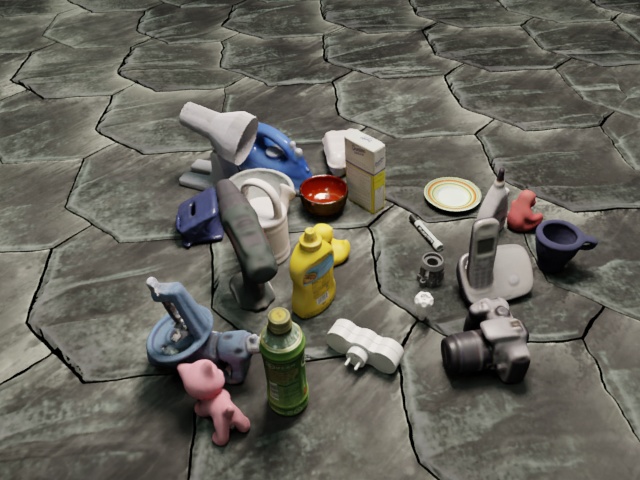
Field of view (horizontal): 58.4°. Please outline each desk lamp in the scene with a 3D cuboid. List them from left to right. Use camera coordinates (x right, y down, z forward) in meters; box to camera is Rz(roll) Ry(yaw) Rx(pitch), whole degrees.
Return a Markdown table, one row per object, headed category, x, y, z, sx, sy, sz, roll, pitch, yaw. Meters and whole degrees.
| category | x | y | z | sx | sy | sz | roll | pitch | yaw |
| --- | --- | --- | --- | --- | --- | --- | --- | --- | --- |
| desk lamp | -0.243 | -0.217 | 1.351 | 0.202 | 0.214 | 0.118 | 13 | 45 | 16 |

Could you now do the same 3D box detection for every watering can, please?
| category | x | y | z | sx | sy | sz | roll | pitch | yaw |
| --- | --- | --- | --- | --- | --- | --- | --- | --- | --- |
| watering can | -0.115 | -0.050 | 1.179 | 0.100 | 0.194 | 0.173 | 7 | 43 | 10 |

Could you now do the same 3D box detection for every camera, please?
| category | x | y | z | sx | sy | sz | roll | pitch | yaw |
| --- | --- | --- | --- | --- | --- | --- | --- | --- | --- |
| camera | 0.279 | 0.171 | 0.994 | 0.137 | 0.101 | 0.143 | -7 | 43 | -6 |

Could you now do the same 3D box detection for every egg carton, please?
| category | x | y | z | sx | sy | sz | roll | pitch | yaw |
| --- | --- | --- | --- | --- | --- | --- | --- | --- | --- |
| egg carton | 0.064 | -0.224 | 1.457 | 0.107 | 0.069 | 0.150 | -7 | 43 | -5 |

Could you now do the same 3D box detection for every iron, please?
| category | x | y | z | sx | sy | sz | roll | pitch | yaw |
| --- | --- | --- | --- | --- | --- | --- | --- | --- | --- |
| iron | -0.101 | -0.211 | 1.394 | 0.257 | 0.141 | 0.119 | 29 | 51 | 30 |

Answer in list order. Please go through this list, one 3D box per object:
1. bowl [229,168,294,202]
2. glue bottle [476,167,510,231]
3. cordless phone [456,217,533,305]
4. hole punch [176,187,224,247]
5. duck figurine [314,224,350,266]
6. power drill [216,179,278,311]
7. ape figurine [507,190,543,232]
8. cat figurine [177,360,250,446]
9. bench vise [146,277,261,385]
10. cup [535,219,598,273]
| category | x | y | z | sx | sy | sz | roll | pitch | yaw |
| --- | --- | --- | --- | --- | --- | --- | --- | --- | --- |
| bowl | -0.141 | -0.089 | 1.311 | 0.167 | 0.075 | 0.167 | -1 | 42 | 1 |
| glue bottle | 0.372 | -0.081 | 1.213 | 0.078 | 0.173 | 0.037 | -31 | 50 | -28 |
| cordless phone | 0.337 | 0.031 | 1.082 | 0.148 | 0.185 | 0.094 | -13 | 43 | -12 |
| hole punch | -0.268 | -0.053 | 1.263 | 0.101 | 0.091 | 0.108 | -9 | 43 | -8 |
| duck figurine | 0.011 | 0.004 | 1.196 | 0.104 | 0.086 | 0.077 | -2 | 42 | 0 |
| power drill | -0.141 | 0.023 | 1.089 | 0.076 | 0.209 | 0.229 | -19 | 45 | -18 |
| ape figurine | 0.450 | -0.069 | 1.258 | 0.076 | 0.092 | 0.077 | -15 | 44 | -14 |
| cat figurine | -0.172 | 0.245 | 0.914 | 0.067 | 0.118 | 0.127 | -30 | 49 | -27 |
| bench vise | -0.199 | 0.139 | 0.955 | 0.207 | 0.220 | 0.121 | -7 | 43 | -5 |
| cup | 0.487 | 0.021 | 1.155 | 0.117 | 0.095 | 0.092 | 7 | 43 | 10 |
